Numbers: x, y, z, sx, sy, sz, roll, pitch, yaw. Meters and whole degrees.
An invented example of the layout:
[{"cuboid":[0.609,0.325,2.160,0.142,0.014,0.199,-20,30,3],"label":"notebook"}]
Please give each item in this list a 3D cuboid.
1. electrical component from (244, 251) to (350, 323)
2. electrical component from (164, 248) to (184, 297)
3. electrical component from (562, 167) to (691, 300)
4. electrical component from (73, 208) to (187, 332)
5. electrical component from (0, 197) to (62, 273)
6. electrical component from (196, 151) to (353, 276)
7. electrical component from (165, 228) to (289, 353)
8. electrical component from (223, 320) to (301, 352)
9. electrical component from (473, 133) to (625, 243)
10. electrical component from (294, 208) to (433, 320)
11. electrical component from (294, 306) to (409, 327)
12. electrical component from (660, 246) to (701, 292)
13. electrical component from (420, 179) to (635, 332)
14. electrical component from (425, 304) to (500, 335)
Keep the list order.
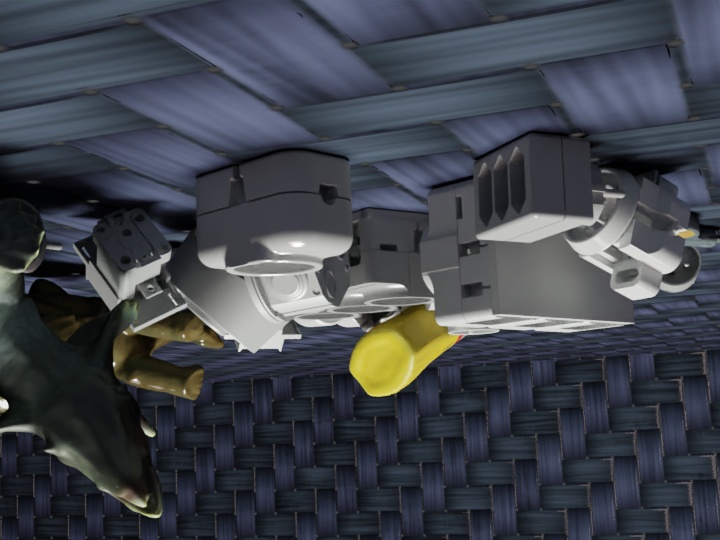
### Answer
[{"cuboid":[-0.044,-0.007,0.720,0.051,0.080,0.080,-11,169,20],"label":"electrical component"},{"cuboid":[-0.149,0.005,0.885,0.043,0.043,0.081,-2,172,-5],"label":"electrical component"},{"cuboid":[0.163,-0.029,0.668,0.057,0.078,0.058,26,159,-26],"label":"electrical component"},{"cuboid":[-0.155,-0.004,0.727,0.042,0.081,0.063,-28,156,-29],"label":"electrical component"},{"cuboid":[-0.234,-0.018,0.707,0.077,0.043,0.079,-8,170,35],"label":"electrical component"},{"cuboid":[-0.051,-0.029,0.630,0.095,0.059,0.054,-11,168,43],"label":"electrical component"},{"cuboid":[-0.093,0.012,0.783,0.099,0.064,0.099,41,175,4],"label":"electrical component"},{"cuboid":[-0.101,0.045,1.087,0.081,0.063,0.042,1,-148,-23],"label":"electrical component"},{"cuboid":[0.114,-0.044,0.615,0.077,0.047,0.066,3,170,-23],"label":"electrical component"},{"cuboid":[0.000,0.000,0.835,0.089,0.061,0.150,3,170,-35],"label":"electrical component"},{"cuboid":[-0.011,0.032,1.076,0.138,0.052,0.074,3,174,-31],"label":"electrical component"},{"cuboid":[0.282,-0.002,0.965,0.043,0.043,0.081,-5,171,14],"label":"electrical component"},{"cuboid":[0.115,-0.007,0.727,0.150,0.089,0.062,6,168,-43],"label":"electrical component"},{"cuboid":[0.076,0.015,0.907,0.079,0.077,0.043,-1,171,-9],"label":"electrical component"}]
